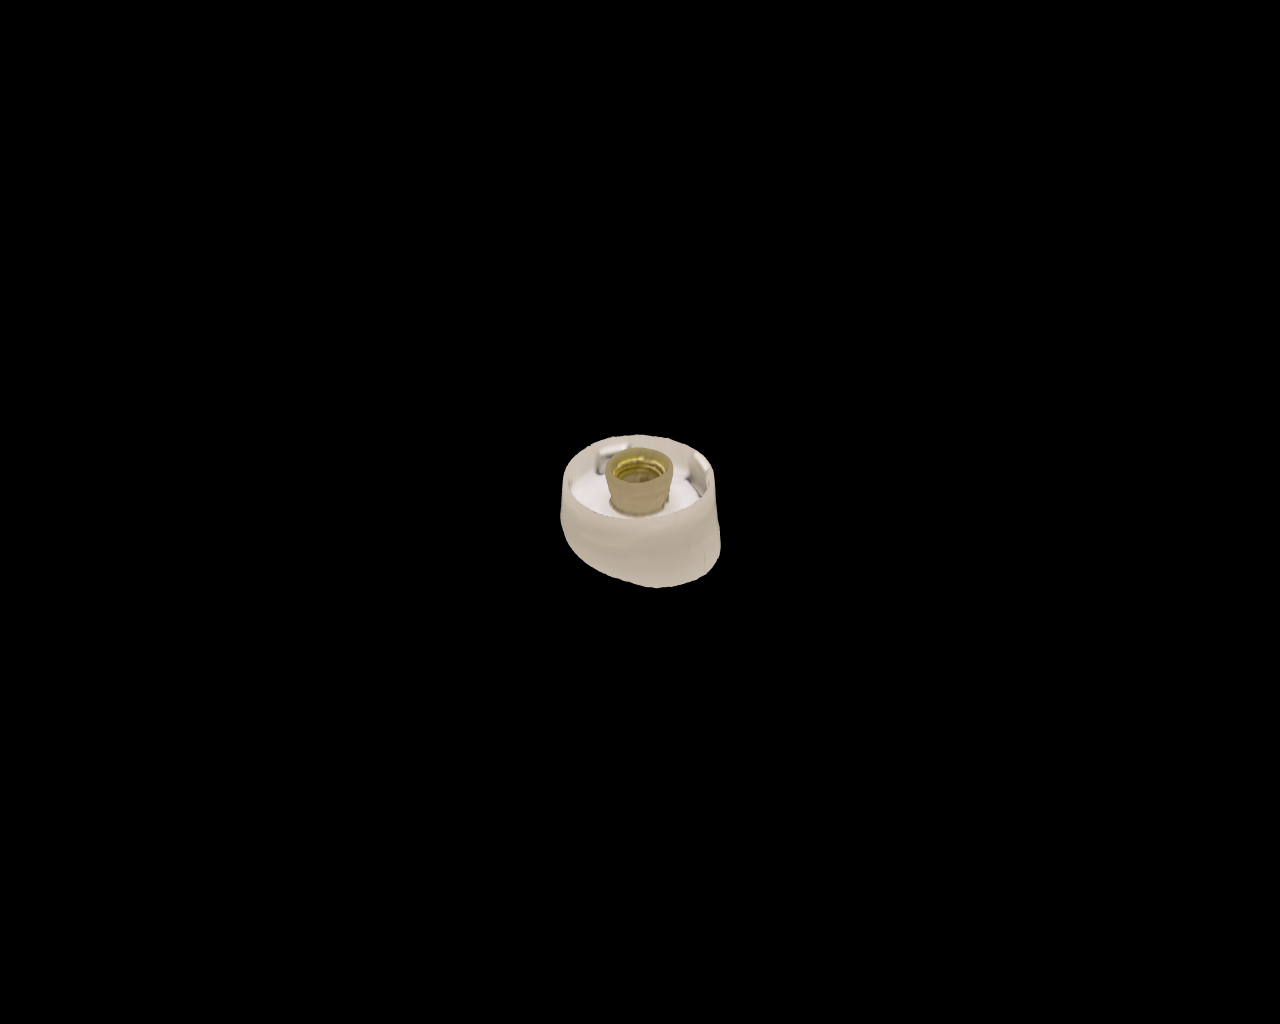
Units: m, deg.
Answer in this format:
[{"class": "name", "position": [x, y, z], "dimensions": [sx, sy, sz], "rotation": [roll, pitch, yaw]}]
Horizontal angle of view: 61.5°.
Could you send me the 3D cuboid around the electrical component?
[{"class": "electrical component", "position": [0.001, -0.003, 0.650], "dimensions": [0.099, 0.064, 0.099], "rotation": [0, 36, 0]}]
